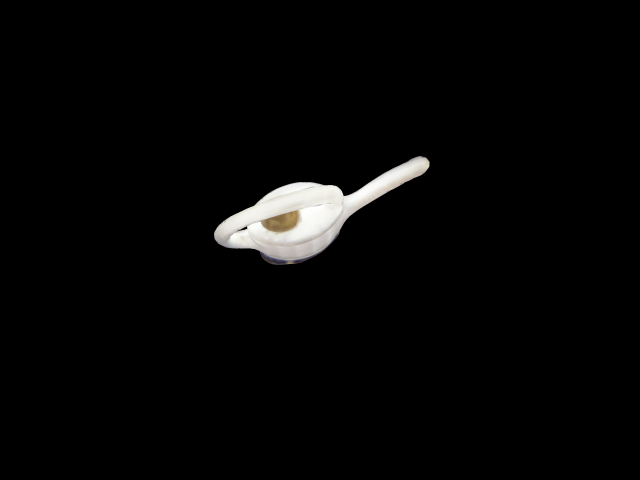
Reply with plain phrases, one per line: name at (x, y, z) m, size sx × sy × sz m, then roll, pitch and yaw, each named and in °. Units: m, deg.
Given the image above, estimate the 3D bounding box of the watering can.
watering can at (0.003, -0.043, 0.850) m, size 0.348 × 0.105 × 0.221 m, roll -17°, pitch -13°, yaw -4°
